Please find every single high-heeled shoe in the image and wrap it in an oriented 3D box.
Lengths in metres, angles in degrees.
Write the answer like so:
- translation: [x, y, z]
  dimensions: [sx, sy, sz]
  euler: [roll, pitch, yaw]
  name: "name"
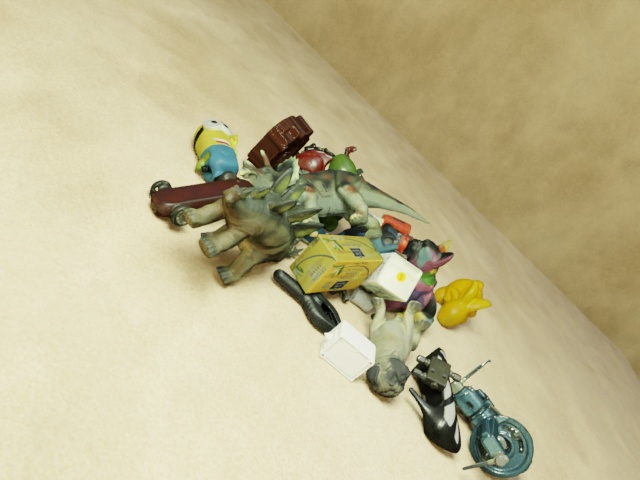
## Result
- translation: [0.252, 0.313, 1.086]
  dimensions: [0.145, 0.086, 0.249]
  euler: [50, 29, 7]
  name: "high-heeled shoe"

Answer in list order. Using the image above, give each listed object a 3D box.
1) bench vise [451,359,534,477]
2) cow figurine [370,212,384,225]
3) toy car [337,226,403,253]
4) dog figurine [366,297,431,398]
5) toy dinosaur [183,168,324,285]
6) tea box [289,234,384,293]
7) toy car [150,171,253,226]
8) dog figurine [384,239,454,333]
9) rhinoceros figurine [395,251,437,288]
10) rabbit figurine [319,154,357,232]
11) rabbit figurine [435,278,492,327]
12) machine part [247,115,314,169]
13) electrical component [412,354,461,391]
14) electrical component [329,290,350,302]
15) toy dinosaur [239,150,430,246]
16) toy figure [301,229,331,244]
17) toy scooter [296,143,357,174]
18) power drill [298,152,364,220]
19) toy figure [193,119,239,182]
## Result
- translation: [0.335, 0.375, 1.058]
  dimensions: [0.223, 0.129, 0.240]
  euler: [62, 13, 11]
  name: "bench vise"
- translation: [0.124, -0.027, 1.445]
  dimensions: [0.098, 0.068, 0.167]
  euler: [33, 22, -14]
  name: "cow figurine"
- translation: [0.118, 0.022, 1.301]
  dimensions: [0.109, 0.162, 0.102]
  euler: [-54, 143, -73]
  name: "toy car"
- translation: [0.141, 0.230, 1.052]
  dimensions: [0.172, 0.121, 0.190]
  euler: [56, 40, -47]
  name: "dog figurine"
- translation: [-0.094, -0.012, 0.891]
  dimensions: [0.105, 0.199, 0.471]
  euler: [62, -7, 11]
  name: "toy dinosaur"
- translation: [0.035, 0.045, 1.035]
  dimensions: [0.169, 0.098, 0.068]
  euler: [-1, 49, -52]
  name: "tea box"
- translation: [-0.198, -0.072, 0.939]
  dimensions: [0.202, 0.053, 0.089]
  euler: [-16, 45, -43]
  name: "toy car"
- translation: [0.244, 0.098, 1.252]
  dimensions: [0.191, 0.219, 0.108]
  euler: [41, 27, -8]
  name: "dog figurine"
- translation: [0.247, 0.097, 1.457]
  dimensions: [0.190, 0.073, 0.112]
  euler: [28, 18, -32]
  name: "rhinoceros figurine"
- translation: [0.032, -0.115, 1.250]
  dimensions: [0.159, 0.170, 0.121]
  euler: [36, 0, 6]
  name: "rabbit figurine"
- translation: [0.391, 0.182, 1.482]
  dimensions: [0.173, 0.162, 0.122]
  euler: [-30, 89, -49]
  name: "rabbit figurine"
- translation: [-0.094, -0.221, 1.276]
  dimensions: [0.056, 0.179, 0.179]
  euler: [50, 23, 1]
  name: "machine part"
- translation: [0.225, 0.258, 1.033]
  dimensions: [0.094, 0.021, 0.063]
  euler: [26, 42, 5]
  name: "electrical component"
- translation: [0.029, 0.076, 1.143]
  dimensions: [0.078, 0.045, 0.102]
  euler: [28, 29, -33]
  name: "electrical component"
- translation: [0.021, -0.095, 1.142]
  dimensions: [0.405, 0.131, 0.192]
  euler: [-1, 63, -19]
  name: "toy dinosaur"
- translation: [-0.002, -0.005, 1.215]
  dimensions: [0.154, 0.058, 0.064]
  euler: [42, 32, -21]
  name: "toy figure"
- translation: [0.022, -0.187, 1.339]
  dimensions: [0.184, 0.135, 0.075]
  euler: [23, 0, 0]
  name: "toy scooter"
- translation: [0.035, -0.154, 1.450]
  dimensions: [0.207, 0.086, 0.232]
  euler: [-1, 54, -45]
  name: "power drill"
- translation: [-0.215, -0.171, 1.101]
  dimensions: [0.082, 0.089, 0.180]
  euler: [36, 30, -53]
  name: "toy figure"
